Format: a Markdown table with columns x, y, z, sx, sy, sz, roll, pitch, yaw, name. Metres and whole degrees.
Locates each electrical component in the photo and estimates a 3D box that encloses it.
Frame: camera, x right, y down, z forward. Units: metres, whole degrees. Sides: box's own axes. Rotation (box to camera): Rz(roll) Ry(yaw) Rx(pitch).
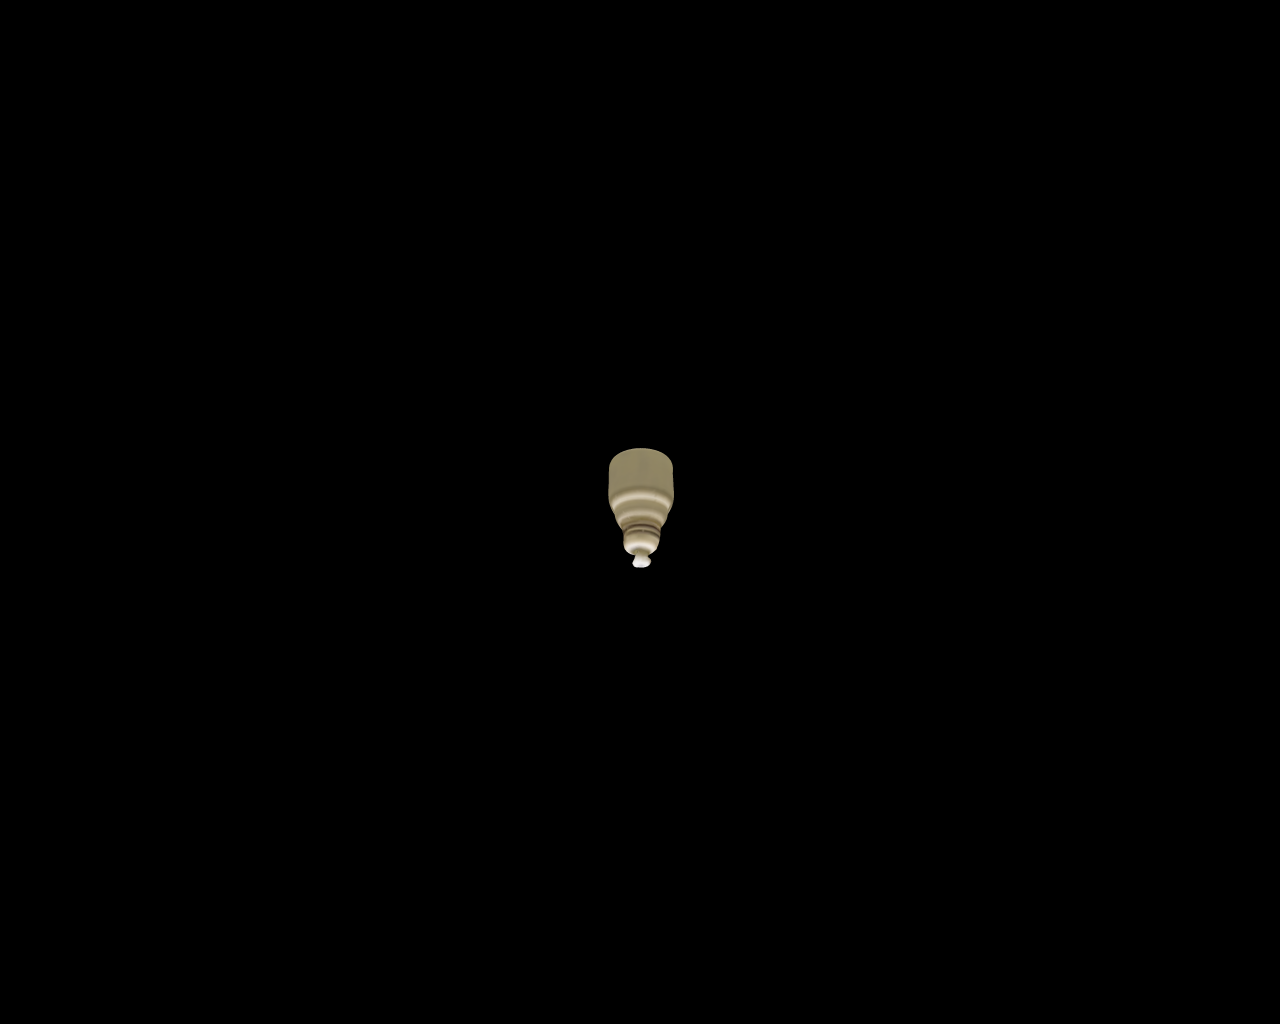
| x | y | z | sx | sy | sz | roll | pitch | yaw | name |
| --- | --- | --- | --- | --- | --- | --- | --- | --- | --- |
| 0.001 | -0.003 | 0.650 | 0.040 | 0.078 | 0.040 | 0 | -29 | 0 | electrical component |
